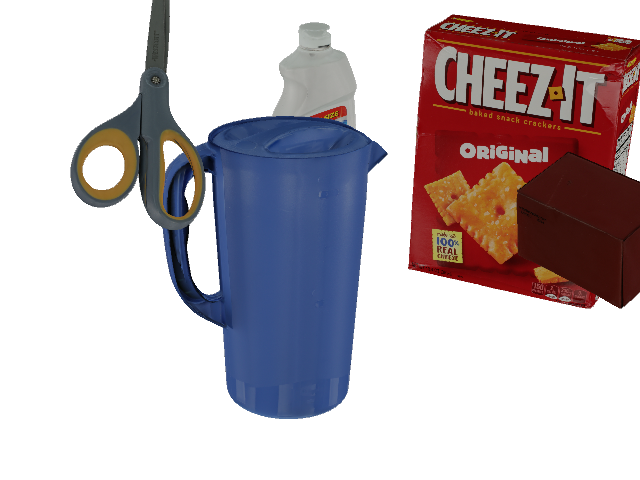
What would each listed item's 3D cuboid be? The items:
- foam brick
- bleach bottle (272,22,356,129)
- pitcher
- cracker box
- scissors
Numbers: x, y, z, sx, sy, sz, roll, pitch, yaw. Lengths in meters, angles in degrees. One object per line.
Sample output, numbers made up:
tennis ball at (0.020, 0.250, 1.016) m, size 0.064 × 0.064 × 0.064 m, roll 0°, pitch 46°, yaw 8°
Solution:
foam brick at (0.161, -0.008, 0.629) m, size 0.051 × 0.053 × 0.078 m, roll -34°, pitch 45°, yaw -26°
bleach bottle at (-0.015, -0.091, 1.067) m, size 0.102 × 0.251 × 0.068 m, roll -7°, pitch 28°, yaw -15°
pitcher at (-0.037, 0.023, 0.896) m, size 0.149 × 0.243 × 0.144 m, roll 10°, pitch 22°, yaw 23°
cracker box at (0.163, -0.064, 0.874) m, size 0.164 × 0.214 × 0.072 m, roll 13°, pitch 28°, yaw 24°
scissors at (-0.129, -0.098, 0.718) m, size 0.096 × 0.202 × 0.016 m, roll -6°, pitch -22°, yaw -24°
